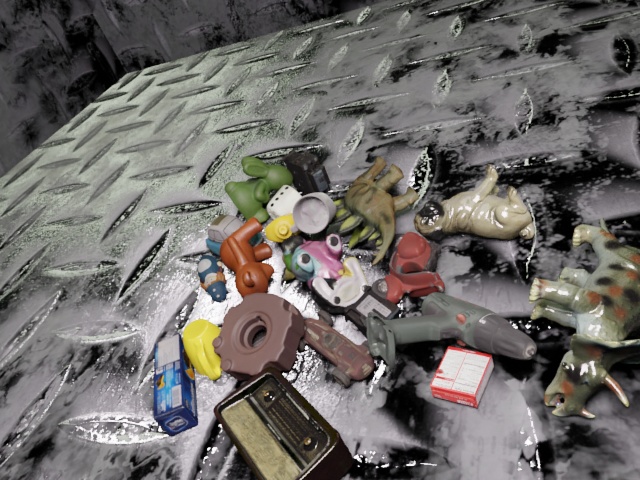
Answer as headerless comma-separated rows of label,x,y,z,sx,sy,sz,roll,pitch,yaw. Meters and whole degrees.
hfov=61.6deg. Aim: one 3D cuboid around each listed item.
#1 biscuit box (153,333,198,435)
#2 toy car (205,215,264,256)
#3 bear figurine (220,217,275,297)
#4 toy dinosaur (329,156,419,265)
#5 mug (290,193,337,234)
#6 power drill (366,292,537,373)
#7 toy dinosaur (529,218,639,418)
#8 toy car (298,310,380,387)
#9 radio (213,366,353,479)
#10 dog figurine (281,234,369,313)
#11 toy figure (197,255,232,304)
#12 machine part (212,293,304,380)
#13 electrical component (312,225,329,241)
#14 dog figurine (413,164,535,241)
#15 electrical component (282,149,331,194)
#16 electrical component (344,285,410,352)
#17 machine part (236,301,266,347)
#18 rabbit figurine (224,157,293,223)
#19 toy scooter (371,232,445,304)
biscuit box,-0.279,0.274,1.035,0.059,0.062,0.203,-24,35,-1
toy car,-0.228,-0.016,1.356,0.162,0.102,0.109,14,48,39
bear figurine,-0.148,0.053,1.204,0.132,0.120,0.196,-30,37,-16
toy dinosaur,0.116,-0.071,1.192,0.198,0.105,0.472,-41,16,7
mug,-0.011,-0.054,1.157,0.109,0.081,0.107,-46,-5,22
power drill,0.189,0.146,0.848,0.207,0.085,0.232,-13,16,-13
toy dinosaur,0.450,0.083,0.824,0.192,0.131,0.405,26,53,33
toy car,0.021,0.190,0.982,0.089,0.053,0.202,-40,38,-17
radio,-0.061,0.308,0.851,0.131,0.073,0.230,-37,37,-17
dog figurine,-0.006,0.069,1.122,0.108,0.191,0.219,-36,3,-19
toy figure,-0.256,0.092,1.272,0.064,0.057,0.155,-59,33,17
machine part,-0.116,0.181,1.008,0.179,0.056,0.179,-16,52,21
electrical component,-0.003,-0.004,1.246,0.094,0.021,0.063,136,149,-65
dog figurine,0.303,-0.031,1.071,0.190,0.121,0.172,-35,50,5
electrical component,-0.031,-0.174,1.439,0.058,0.114,0.134,-39,35,-17
electrical component,0.107,0.146,0.954,0.075,0.047,0.119,-39,60,-20
machine part,-0.148,0.180,1.105,0.084,0.039,0.139,-37,38,-10
rabbit figurine,-0.161,-0.150,1.441,0.170,0.159,0.121,-35,26,-1
toy scooter,0.187,0.056,1.042,0.135,0.075,0.184,1,45,32
